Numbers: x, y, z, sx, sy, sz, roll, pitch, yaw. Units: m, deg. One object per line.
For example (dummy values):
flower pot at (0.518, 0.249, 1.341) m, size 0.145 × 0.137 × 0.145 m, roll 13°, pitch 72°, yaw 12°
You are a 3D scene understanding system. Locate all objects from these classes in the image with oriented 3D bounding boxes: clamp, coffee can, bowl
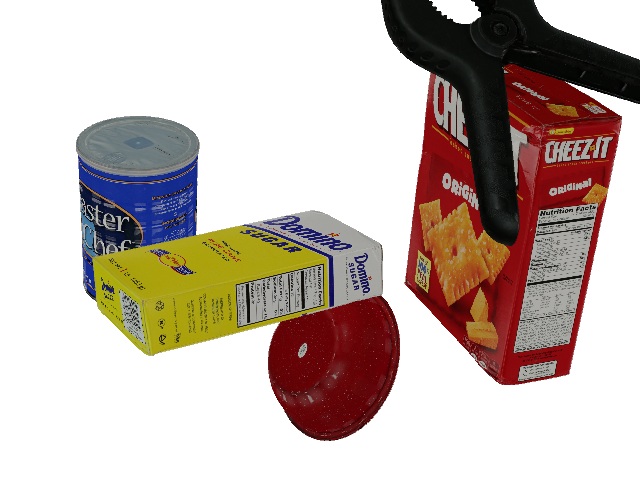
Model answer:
clamp at (0.097, -0.106, 0.624) m, size 0.164 × 0.210 × 0.036 m, roll -42°, pitch -10°, yaw -24°
coffee can at (-0.158, -0.024, 0.931) m, size 0.103 × 0.140 × 0.103 m, roll 4°, pitch 31°, yaw -2°
bowl at (-0.001, 0.113, 1.052) m, size 0.162 × 0.162 × 0.055 m, roll 0°, pitch -18°, yaw 45°

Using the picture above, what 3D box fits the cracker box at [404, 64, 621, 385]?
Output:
cracker box at (0.136, -0.022, 0.815) m, size 0.072 × 0.214 × 0.164 m, roll -8°, pitch 31°, yaw -21°

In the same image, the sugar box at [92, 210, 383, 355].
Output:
sugar box at (-0.055, 0.024, 0.724) m, size 0.175 × 0.048 × 0.093 m, roll -16°, pitch 25°, yaw -27°
